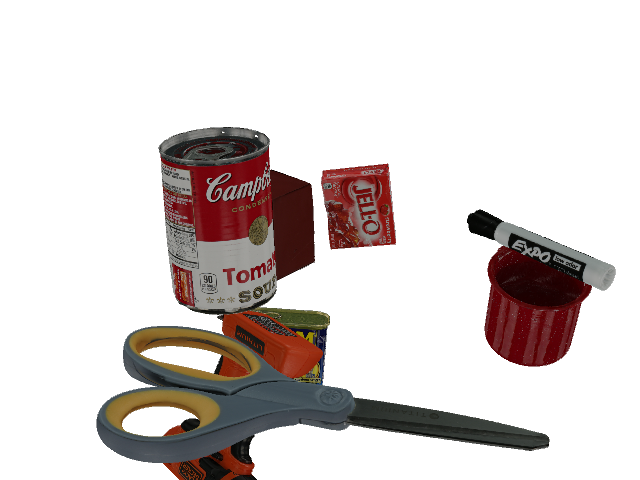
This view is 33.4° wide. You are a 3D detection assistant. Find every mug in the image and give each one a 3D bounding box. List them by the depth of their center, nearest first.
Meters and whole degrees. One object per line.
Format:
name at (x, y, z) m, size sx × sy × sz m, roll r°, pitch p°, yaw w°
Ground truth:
mug at (0.191, 0.054, 0.989) m, size 0.093 × 0.081 × 0.117 m, roll -13°, pitch 42°, yaw -17°

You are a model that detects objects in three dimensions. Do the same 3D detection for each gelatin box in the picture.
gelatin box at (0.042, -0.036, 1.160) m, size 0.073 × 0.089 × 0.030 m, roll -4°, pitch 29°, yaw 6°

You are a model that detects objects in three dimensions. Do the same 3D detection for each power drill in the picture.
power drill at (-0.067, 0.172, 0.996) m, size 0.185 × 0.188 × 0.057 m, roll 29°, pitch 10°, yaw 41°

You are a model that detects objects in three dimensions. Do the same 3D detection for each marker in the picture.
marker at (0.156, 0.005, 0.770) m, size 0.121 × 0.020 × 0.020 m, roll 27°, pitch 18°, yaw 38°

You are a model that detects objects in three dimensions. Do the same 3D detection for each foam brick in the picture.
foam brick at (-0.041, -0.013, 0.925) m, size 0.053 × 0.078 × 0.051 m, roll 19°, pitch 32°, yaw 41°

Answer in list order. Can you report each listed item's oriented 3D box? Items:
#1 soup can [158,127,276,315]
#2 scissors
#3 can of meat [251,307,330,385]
soup can at (-0.063, -0.013, 0.670) m, size 0.068 × 0.102 × 0.068 m, roll -2°, pitch 22°, yaw 1°
scissors at (-0.011, 0.082, 0.468) m, size 0.202 × 0.016 × 0.096 m, roll 16°, pitch 33°, yaw 23°
can of meat at (-0.042, 0.129, 1.264) m, size 0.102 × 0.084 × 0.057 m, roll 4°, pitch 13°, yaw -2°
